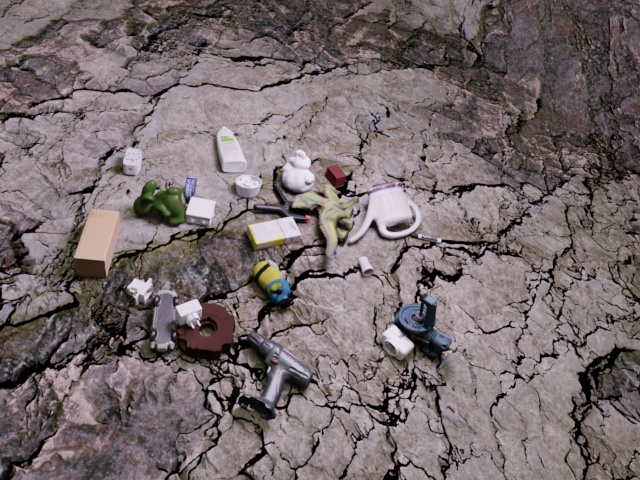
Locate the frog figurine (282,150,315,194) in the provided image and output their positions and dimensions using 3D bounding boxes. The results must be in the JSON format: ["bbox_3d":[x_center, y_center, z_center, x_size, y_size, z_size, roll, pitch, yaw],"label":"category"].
[{"bbox_3d":[-0.080,-0.264,2.016,0.138,0.155,0.125,35,50,16],"label":"frog figurine"}]

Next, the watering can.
[{"bbox_3d":[0.238,-0.109,1.982,0.349,0.102,0.227,-11,76,-25],"label":"watering can"}]

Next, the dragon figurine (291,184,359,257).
[{"bbox_3d":[0.006,-0.097,1.921,0.243,0.119,0.419,19,37,12],"label":"dragon figurine"}]
